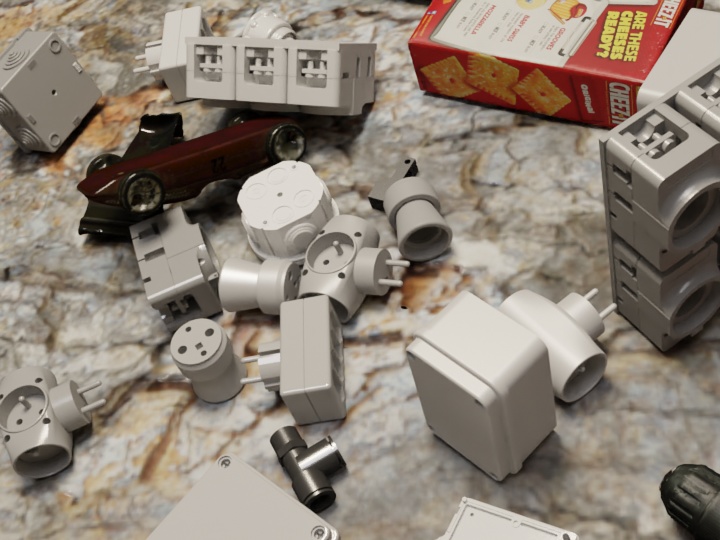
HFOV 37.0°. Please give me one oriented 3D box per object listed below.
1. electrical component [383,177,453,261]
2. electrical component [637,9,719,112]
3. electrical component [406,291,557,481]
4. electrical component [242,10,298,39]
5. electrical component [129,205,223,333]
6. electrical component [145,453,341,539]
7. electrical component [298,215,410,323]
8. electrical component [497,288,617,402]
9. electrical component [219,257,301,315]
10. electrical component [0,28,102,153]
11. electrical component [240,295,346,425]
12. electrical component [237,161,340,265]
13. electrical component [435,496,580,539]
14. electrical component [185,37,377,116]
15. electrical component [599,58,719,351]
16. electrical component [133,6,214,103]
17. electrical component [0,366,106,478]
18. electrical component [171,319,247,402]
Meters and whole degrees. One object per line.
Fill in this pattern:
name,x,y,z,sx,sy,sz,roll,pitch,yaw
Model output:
electrical component,0.046,-0.041,0.864,0.045,0.045,0.055,-20,50,2
electrical component,0.272,-0.143,0.852,0.057,0.078,0.113,20,62,32
electrical component,0.082,0.079,0.719,0.057,0.113,0.078,-42,54,-20
electrical component,-0.080,-0.219,1.038,0.062,0.048,0.048,32,68,26
electrical component,-0.149,-0.003,0.890,0.056,0.050,0.089,-23,51,-1
electrical component,-0.081,0.196,0.715,0.109,0.056,0.108,29,66,32
electrical component,0.000,0.000,0.845,0.079,0.044,0.077,5,55,26
electrical component,0.148,0.043,0.770,0.079,0.044,0.077,-37,52,-12
electrical component,-0.079,0.013,0.861,0.055,0.045,0.045,2,55,18
electrical component,-0.308,-0.171,1.036,0.048,0.099,0.099,10,57,38
electrical component,-0.054,0.070,0.808,0.076,0.047,0.083,-10,52,9
electrical component,-0.060,-0.047,0.896,0.080,0.051,0.080,-8,52,11
electrical component,0.088,0.190,0.671,0.096,0.061,0.061,12,58,33
electrical component,-0.071,-0.176,0.970,0.150,0.061,0.089,7,14,21
electrical component,0.225,-0.036,0.715,0.105,0.186,0.060,-34,52,-10
electrical component,-0.187,-0.209,1.059,0.076,0.047,0.083,-10,52,10
electrical component,-0.236,0.110,0.834,0.079,0.044,0.077,-24,51,-2
electrical component,-0.116,0.069,0.822,0.045,0.055,0.045,-8,52,11
